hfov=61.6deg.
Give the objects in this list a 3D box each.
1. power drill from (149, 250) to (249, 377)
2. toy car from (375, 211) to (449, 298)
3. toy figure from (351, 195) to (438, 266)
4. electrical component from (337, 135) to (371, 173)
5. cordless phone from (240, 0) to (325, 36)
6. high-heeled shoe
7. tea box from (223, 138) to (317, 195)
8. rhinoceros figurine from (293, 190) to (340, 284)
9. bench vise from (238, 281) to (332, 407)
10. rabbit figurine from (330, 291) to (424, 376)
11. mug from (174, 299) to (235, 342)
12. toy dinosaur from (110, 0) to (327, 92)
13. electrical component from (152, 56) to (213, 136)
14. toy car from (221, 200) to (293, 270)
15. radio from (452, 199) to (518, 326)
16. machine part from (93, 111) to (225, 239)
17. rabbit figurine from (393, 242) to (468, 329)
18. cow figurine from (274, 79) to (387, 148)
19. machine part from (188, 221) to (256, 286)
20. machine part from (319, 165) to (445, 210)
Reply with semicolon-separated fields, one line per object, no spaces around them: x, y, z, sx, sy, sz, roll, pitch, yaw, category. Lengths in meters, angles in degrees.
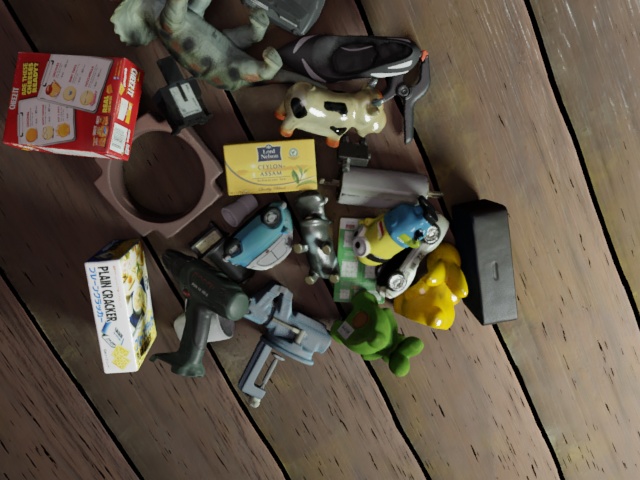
-0.246;0.140;1.013;0.232;0.086;0.207;17;81;34;power drill
0.178;0.029;1.067;0.056;0.074;0.201;33;94;-22;toy car
0.140;-0.011;1.018;0.180;0.082;0.089;-30;115;27;toy figure
0.064;-0.161;1.016;0.063;0.094;0.021;7;140;-4;electrical component
-0.045;-0.473;0.945;0.146;0.089;0.184;28;90;-9;cordless phone
0.046;-0.322;0.942;0.249;0.145;0.086;-1;103;-5;high-heeled shoe
-0.093;-0.141;1.020;0.170;0.068;0.098;-6;105;-1;tea box
-0.002;-0.003;1.040;0.073;0.112;0.190;-4;119;19;rhinoceros figurine
-0.101;0.212;1.073;0.223;0.129;0.240;29;84;-26;bench vise
0.136;0.198;1.082;0.170;0.159;0.121;38;81;-37;rabbit figurine
-0.241;0.158;1.081;0.107;0.081;0.109;-17;109;11;mug
-0.194;-0.339;0.939;0.404;0.131;0.192;38;142;-23;toy dinosaur
-0.245;-0.247;0.921;0.075;0.048;0.119;-35;101;-30;electrical component
-0.106;0.003;1.023;0.161;0.109;0.103;-44;100;-10;toy car
0.321;0.039;1.056;0.073;0.131;0.229;-10;104;-1;radio
-0.296;-0.122;1.004;0.201;0.087;0.201;-39;102;6;machine part
0.228;0.084;1.066;0.122;0.162;0.173;20;84;4;rabbit figurine
0.030;-0.233;0.959;0.195;0.085;0.127;8;141;-23;cow figurine
-0.192;0.035;1.075;0.084;0.039;0.139;-45;100;-1;machine part
0.119;-0.099;1.038;0.243;0.079;0.079;5;104;-5;machine part
